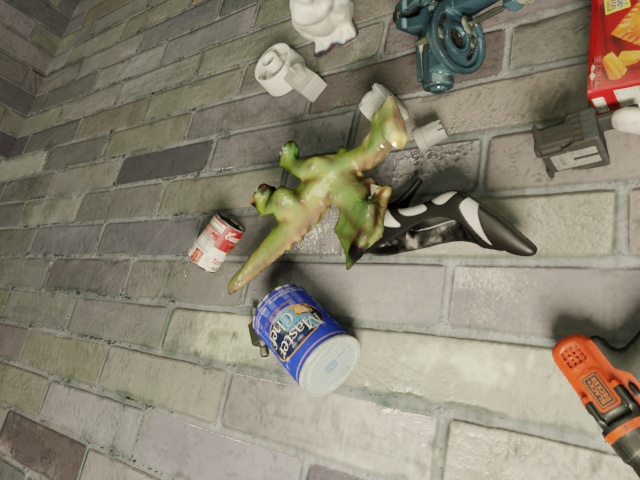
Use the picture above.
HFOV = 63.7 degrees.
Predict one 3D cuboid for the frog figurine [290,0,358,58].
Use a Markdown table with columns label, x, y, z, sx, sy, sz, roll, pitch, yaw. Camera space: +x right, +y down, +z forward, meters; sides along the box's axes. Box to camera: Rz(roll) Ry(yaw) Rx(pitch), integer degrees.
| label | x | y | z | sx | sy | sz | roll | pitch | yaw |
| --- | --- | --- | --- | --- | --- | --- | --- | --- | --- |
| frog figurine | -0.007 | -0.457 | 1.023 | 0.138 | 0.157 | 0.124 | 14 | 76 | 42 |

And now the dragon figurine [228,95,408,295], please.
| label | x | y | z | sx | sy | sz | roll | pitch | yaw |
| --- | --- | --- | --- | --- | --- | --- | --- | --- | --- |
| dragon figurine | 0.002 | -0.040 | 0.800 | 0.409 | 0.121 | 0.246 | -60 | 35 | 4 |

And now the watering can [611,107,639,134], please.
| label | x | y | z | sx | sy | sz | roll | pitch | yaw |
| --- | --- | --- | --- | --- | --- | --- | --- | --- | --- |
| watering can | 0.436 | -0.030 | 0.417 | 0.349 | 0.220 | 0.105 | 16 | 57 | 46 |
